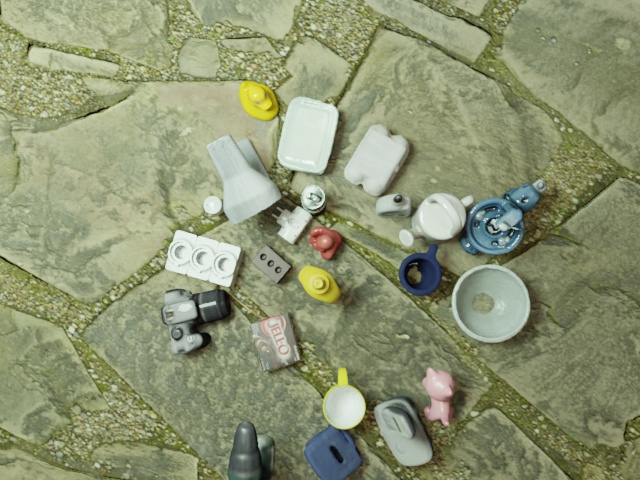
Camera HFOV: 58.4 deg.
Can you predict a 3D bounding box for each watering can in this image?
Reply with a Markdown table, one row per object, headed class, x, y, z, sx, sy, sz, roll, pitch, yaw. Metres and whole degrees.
| class | x | y | z | sx | sy | sz | roll | pitch | yaw |
| --- | --- | --- | --- | --- | --- | --- | --- | --- | --- |
| watering can | 0.249 | -0.042 | 1.205 | 0.101 | 0.194 | 0.173 | 36 | 87 | 5 |

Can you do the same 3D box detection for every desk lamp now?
| class | x | y | z | sx | sy | sz | roll | pitch | yaw |
| --- | --- | --- | --- | --- | --- | --- | --- | --- | --- |
| desk lamp | -0.168 | -0.130 | 1.214 | 0.118 | 0.213 | 0.203 | -29 | 85 | -1 |

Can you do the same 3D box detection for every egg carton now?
| class | x | y | z | sx | sy | sz | roll | pitch | yaw |
| --- | --- | --- | --- | --- | --- | --- | --- | --- | --- |
| egg carton | 0.129 | -0.179 | 1.283 | 0.107 | 0.069 | 0.150 | 30 | 86 | 4 |

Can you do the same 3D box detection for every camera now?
| class | x | y | z | sx | sy | sz | roll | pitch | yaw |
| --- | --- | --- | --- | --- | --- | --- | --- | --- | --- |
| camera | -0.265 | 0.168 | 1.246 | 0.137 | 0.101 | 0.143 | -13 | 85 | 0 |

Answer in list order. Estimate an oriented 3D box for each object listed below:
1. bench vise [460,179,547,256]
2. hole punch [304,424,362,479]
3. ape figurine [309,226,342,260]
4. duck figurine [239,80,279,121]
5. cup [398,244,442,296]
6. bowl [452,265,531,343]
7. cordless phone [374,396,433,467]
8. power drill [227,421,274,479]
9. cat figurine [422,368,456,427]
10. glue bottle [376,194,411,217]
| class | x | y | z | sx | sy | sz | roll | pitch | yaw |
| --- | --- | --- | --- | --- | --- | --- | --- | --- | --- |
| bench vise | 0.386 | -0.062 | 1.190 | 0.121 | 0.220 | 0.207 | 31 | 86 | 4 |
| hole punch | 0.028 | 0.454 | 1.218 | 0.101 | 0.091 | 0.108 | -36 | 85 | -2 |
| ape figurine | 0.012 | 0.004 | 1.258 | 0.076 | 0.092 | 0.078 | -8 | 85 | 1 |
| duck figurine | -0.143 | -0.325 | 1.295 | 0.077 | 0.086 | 0.104 | -45 | 85 | -2 |
| cup | 0.218 | 0.064 | 1.246 | 0.091 | 0.095 | 0.118 | 27 | 86 | 4 |
| bowl | 0.363 | 0.137 | 1.246 | 0.167 | 0.075 | 0.167 | 0 | 85 | 2 |
| cordless phone | 0.178 | 0.402 | 1.171 | 0.094 | 0.185 | 0.147 | -30 | 85 | -1 |
| power drill | -0.143 | 0.465 | 1.162 | 0.075 | 0.208 | 0.230 | 1 | 85 | 2 |
| cat figurine | 0.255 | 0.329 | 1.210 | 0.067 | 0.118 | 0.128 | -6 | 85 | 1 |
| glue bottle | 0.161 | -0.077 | 1.221 | 0.078 | 0.173 | 0.037 | 4 | 85 | 2 |
